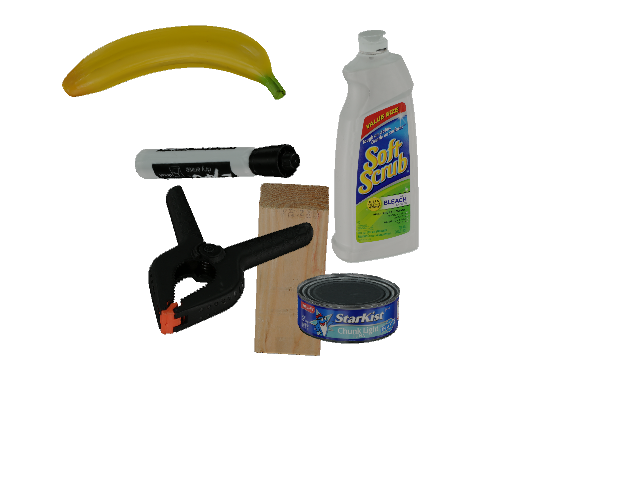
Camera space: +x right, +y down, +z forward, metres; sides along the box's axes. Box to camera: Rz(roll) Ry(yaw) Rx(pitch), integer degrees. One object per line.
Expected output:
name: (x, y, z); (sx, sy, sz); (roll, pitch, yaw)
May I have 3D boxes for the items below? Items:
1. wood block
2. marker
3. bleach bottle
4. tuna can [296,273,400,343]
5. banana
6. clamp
wood block: (-0.039, 0.037, 1.400); (0.090, 0.206, 0.091); (3, 23, -2)
marker: (-0.062, -0.046, 0.629); (0.121, 0.020, 0.020); (2, 1, 38)
bleach bottle: (0.056, -0.105, 1.183); (0.102, 0.251, 0.068); (-10, 24, -12)
tuna can: (0.023, 0.056, 0.887); (0.086, 0.034, 0.086); (0, 16, 0)
banana: (-0.131, -0.162, 0.959); (0.197, 0.069, 0.037); (-1, -33, -4)
clamp: (-0.120, 0.017, 1.072); (0.165, 0.036, 0.209); (20, 39, 16)
